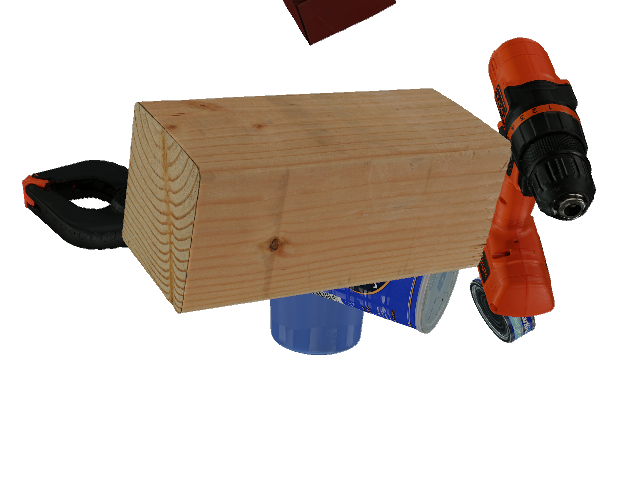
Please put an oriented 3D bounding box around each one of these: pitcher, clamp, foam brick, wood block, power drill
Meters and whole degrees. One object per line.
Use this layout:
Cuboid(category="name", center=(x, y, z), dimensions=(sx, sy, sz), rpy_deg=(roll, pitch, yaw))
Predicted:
Cuboid(category="pitcher", center=(-0.011, 0.004, 1.231), dimensions=(0.149, 0.243, 0.144), rpy_deg=(11, 19, 23))
Cuboid(category="clamp", center=(-0.137, -0.029, 0.817), dimensions=(0.171, 0.039, 0.120), rpy_deg=(19, 44, 2))
Cuboid(category="foam brick", center=(0.010, -0.196, 0.811), dimensions=(0.078, 0.053, 0.051), rpy_deg=(-27, -31, -2))
Cuboid(category="wood block", center=(-0.001, -0.030, 0.633), dimensions=(0.205, 0.091, 0.090), rpy_deg=(-7, 33, -31))
Cuboid(category="power drill", center=(0.157, -0.032, 0.801), dimensions=(0.057, 0.188, 0.184), rpy_deg=(-1, 43, -2))

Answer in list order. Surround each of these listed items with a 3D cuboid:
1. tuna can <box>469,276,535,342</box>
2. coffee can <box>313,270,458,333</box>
Cuboid(category="tuna can", center=(0.211, 0.076, 1.243), dimensions=(0.033, 0.086, 0.086), rpy_deg=(-30, 6, -10))
Cuboid(category="coffee can", center=(0.049, 0.015, 0.984), dimensions=(0.140, 0.103, 0.102), rpy_deg=(18, 6, 20))
